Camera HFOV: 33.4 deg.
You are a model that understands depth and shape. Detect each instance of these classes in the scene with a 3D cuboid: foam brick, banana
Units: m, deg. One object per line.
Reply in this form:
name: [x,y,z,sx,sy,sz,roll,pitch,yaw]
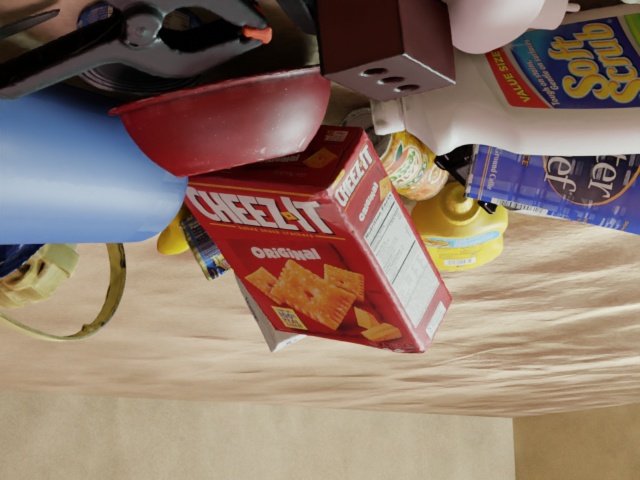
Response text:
foam brick: [0.037,-0.114,0.606,0.053,0.051,0.078,-11,170,29]
banana: [-0.153,-0.020,1.097,0.069,0.037,0.198,-2,166,3]

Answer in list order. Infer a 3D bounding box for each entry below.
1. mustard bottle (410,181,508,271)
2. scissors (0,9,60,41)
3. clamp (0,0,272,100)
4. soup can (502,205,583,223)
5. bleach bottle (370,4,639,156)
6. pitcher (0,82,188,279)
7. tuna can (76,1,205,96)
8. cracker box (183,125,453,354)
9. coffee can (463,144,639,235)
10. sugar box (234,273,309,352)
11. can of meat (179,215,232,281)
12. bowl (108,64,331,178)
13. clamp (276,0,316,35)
mustard bottle: [0.140,-0.017,1.077,0.096,0.058,0.191,-4,165,5]
scissors: [-0.243,-0.124,0.743,0.202,0.016,0.096,-6,166,19]
clamp: [-0.111,-0.138,0.615,0.171,0.039,0.120,-9,143,-18]
soup can: [0.211,-0.051,0.930,0.102,0.068,0.069,7,163,-26]
bleach bottle: [0.158,-0.092,0.671,0.251,0.102,0.068,-8,162,5]
pitcher: [-0.212,-0.047,0.754,0.149,0.145,0.242,-18,168,31]
tuna can: [-0.118,-0.126,0.702,0.086,0.034,0.086,0,165,0]
cracker box: [-0.006,0.001,0.881,0.164,0.072,0.213,7,144,35]
coffee can: [0.180,-0.064,0.747,0.140,0.103,0.103,13,167,9]
sugar box: [0.011,0.034,1.070,0.176,0.093,0.048,-24,169,-14]
can of meat: [-0.088,-0.006,1.051,0.084,0.057,0.102,-28,167,-7]
bowl: [-0.060,-0.079,0.732,0.162,0.055,0.162,-12,-175,1]
clamp: [-0.026,-0.161,0.568,0.209,0.036,0.165,5,164,-34]
